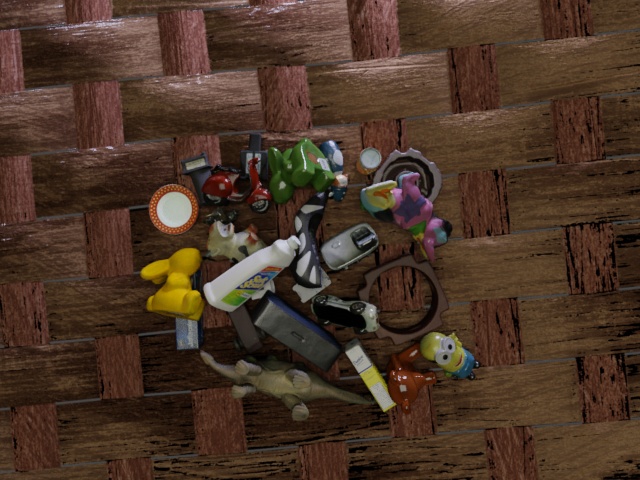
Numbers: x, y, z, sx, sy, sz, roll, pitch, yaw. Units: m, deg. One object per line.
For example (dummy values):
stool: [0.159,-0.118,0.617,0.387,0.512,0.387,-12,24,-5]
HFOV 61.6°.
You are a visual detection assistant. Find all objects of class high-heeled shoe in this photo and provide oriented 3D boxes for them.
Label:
high-heeled shoe: [-0.003,-0.004,1.342,0.145,0.086,0.248,30,81,16]

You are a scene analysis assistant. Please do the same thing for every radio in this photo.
radio: [-0.060,0.220,1.325,0.229,0.131,0.073,37,91,-13]

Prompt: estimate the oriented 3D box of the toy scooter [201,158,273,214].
toy scooter: [-0.203,-0.144,1.334,0.184,0.075,0.135,10,104,6]

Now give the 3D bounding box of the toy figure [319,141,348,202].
toy figure: [0.037,-0.175,1.376,0.064,0.058,0.154,-15,87,-19]

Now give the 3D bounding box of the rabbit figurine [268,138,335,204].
rabbit figurine: [-0.076,-0.166,1.347,0.170,0.121,0.159,-38,68,33]

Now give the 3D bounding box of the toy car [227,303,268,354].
toy car: [-0.207,0.193,1.386,0.089,0.053,0.202,-27,85,-5]

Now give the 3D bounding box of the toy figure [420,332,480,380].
toy figure: [0.321,0.292,1.335,0.180,0.089,0.082,35,54,-36]

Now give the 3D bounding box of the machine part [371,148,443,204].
machine part: [0.220,-0.143,1.375,0.179,0.056,0.179,0,91,0]

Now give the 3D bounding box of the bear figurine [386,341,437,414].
bear figurine: [0.221,0.332,1.304,0.132,0.196,0.120,-23,86,0]

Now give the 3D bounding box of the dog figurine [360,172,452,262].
dog figurine: [0.211,-0.047,1.298,0.192,0.108,0.219,-19,94,-1]

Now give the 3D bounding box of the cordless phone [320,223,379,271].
cordless phone: [0.078,0.024,1.315,0.147,0.184,0.088,-29,94,1]

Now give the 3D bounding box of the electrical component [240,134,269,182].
electrical component: [-0.169,-0.211,1.389,0.075,0.048,0.119,-1,89,2]

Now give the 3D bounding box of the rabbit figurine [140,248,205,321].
rabbit figurine: [-0.347,0.101,1.317,0.163,0.121,0.173,10,76,12]

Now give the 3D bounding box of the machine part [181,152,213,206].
machine part: [-0.310,-0.154,1.399,0.084,0.039,0.139,-21,87,-7]

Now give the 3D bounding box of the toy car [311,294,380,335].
toy car: [0.058,0.182,1.334,0.202,0.056,0.073,7,117,41]

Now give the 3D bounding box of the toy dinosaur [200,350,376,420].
toy dinosaur: [-0.067,0.347,1.309,0.471,0.198,0.105,21,92,-6]

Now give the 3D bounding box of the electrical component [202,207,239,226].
electrical component: [-0.256,-0.054,1.371,0.078,0.102,0.045,-31,90,-25]

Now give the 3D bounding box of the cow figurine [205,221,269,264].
cow figurine: [-0.201,0.023,1.346,0.127,0.086,0.194,-38,120,13]

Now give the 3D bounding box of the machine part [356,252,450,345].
machine part: [0.207,0.147,1.360,0.201,0.087,0.201,-24,91,2]

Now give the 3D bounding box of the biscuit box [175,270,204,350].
biscuit box: [-0.339,0.179,1.386,0.063,0.059,0.202,-3,90,2]
